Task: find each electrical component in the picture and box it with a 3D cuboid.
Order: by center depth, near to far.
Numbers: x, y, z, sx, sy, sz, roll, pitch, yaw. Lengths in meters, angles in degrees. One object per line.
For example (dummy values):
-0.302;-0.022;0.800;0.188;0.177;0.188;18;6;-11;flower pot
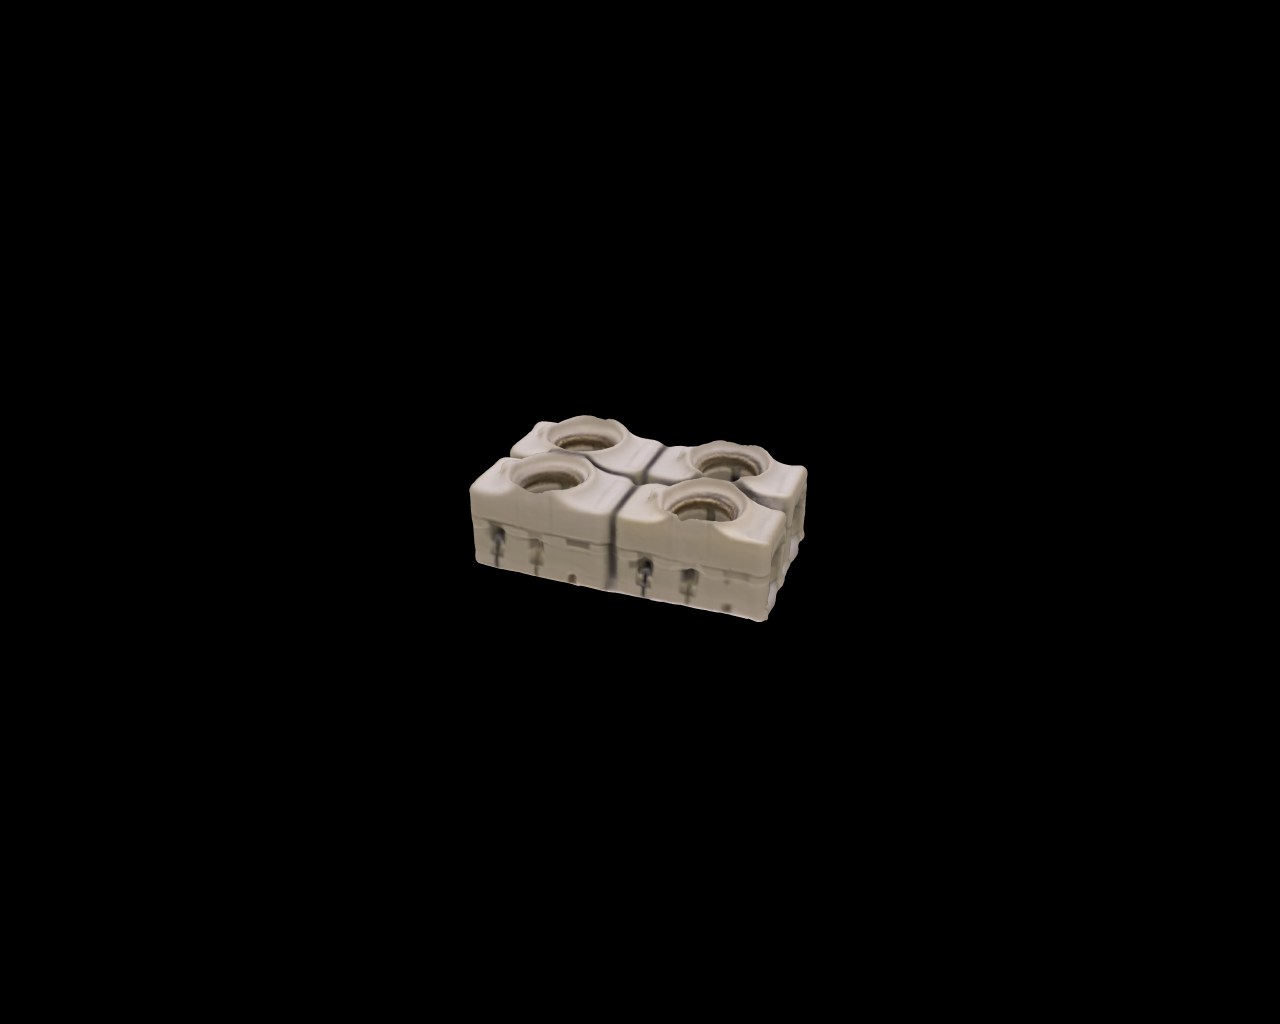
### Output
0.001;-0.003;0.650;0.186;0.060;0.106;11;32;18;electrical component
